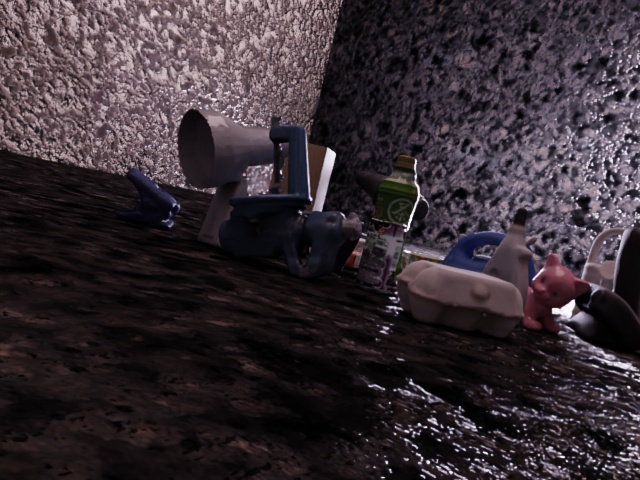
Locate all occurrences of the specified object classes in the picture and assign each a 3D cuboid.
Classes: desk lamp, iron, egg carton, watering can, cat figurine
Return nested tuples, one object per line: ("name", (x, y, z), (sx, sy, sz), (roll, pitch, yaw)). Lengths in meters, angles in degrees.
("desk lamp", (-0.137, -0.092, 0.929), (0.204, 0.213, 0.117), (10, 5, -42))
("iron", (0.342, 0.042, 1.202), (0.119, 0.141, 0.257), (11, 5, -34))
("egg carton", (0.174, 0.072, 0.719), (0.150, 0.069, 0.107), (13, 4, -13))
("watering can", (0.538, 0.073, 1.053), (0.100, 0.194, 0.173), (14, 4, 8))
("cat figurine", (0.337, 0.077, 0.870), (0.067, 0.118, 0.127), (12, 4, -25))

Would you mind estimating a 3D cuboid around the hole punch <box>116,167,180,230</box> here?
("hole punch", (-0.296, -0.074, 1.010), (0.101, 0.091, 0.108), (13, 4, -12))

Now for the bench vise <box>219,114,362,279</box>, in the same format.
("bench vise", (-0.032, -0.063, 0.836), (0.207, 0.220, 0.121), (14, 4, 4))

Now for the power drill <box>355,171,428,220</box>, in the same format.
("power drill", (0.146, -0.051, 1.364), (0.076, 0.208, 0.228), (10, 6, -45))

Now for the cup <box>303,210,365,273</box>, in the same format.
("cup", (0.009, 0.003, 0.944), (0.118, 0.095, 0.091), (12, 4, -18))

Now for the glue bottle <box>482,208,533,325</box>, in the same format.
("glue bottle", (0.286, 0.036, 0.866), (0.037, 0.173, 0.077), (10, 5, -40))

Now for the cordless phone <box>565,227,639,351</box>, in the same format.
("cordless phone", (0.468, 0.071, 0.905), (0.094, 0.185, 0.147), (14, 4, 1))

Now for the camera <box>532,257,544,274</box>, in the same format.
("camera", (0.435, 0.078, 1.316), (0.136, 0.101, 0.143), (15, 4, 18))
